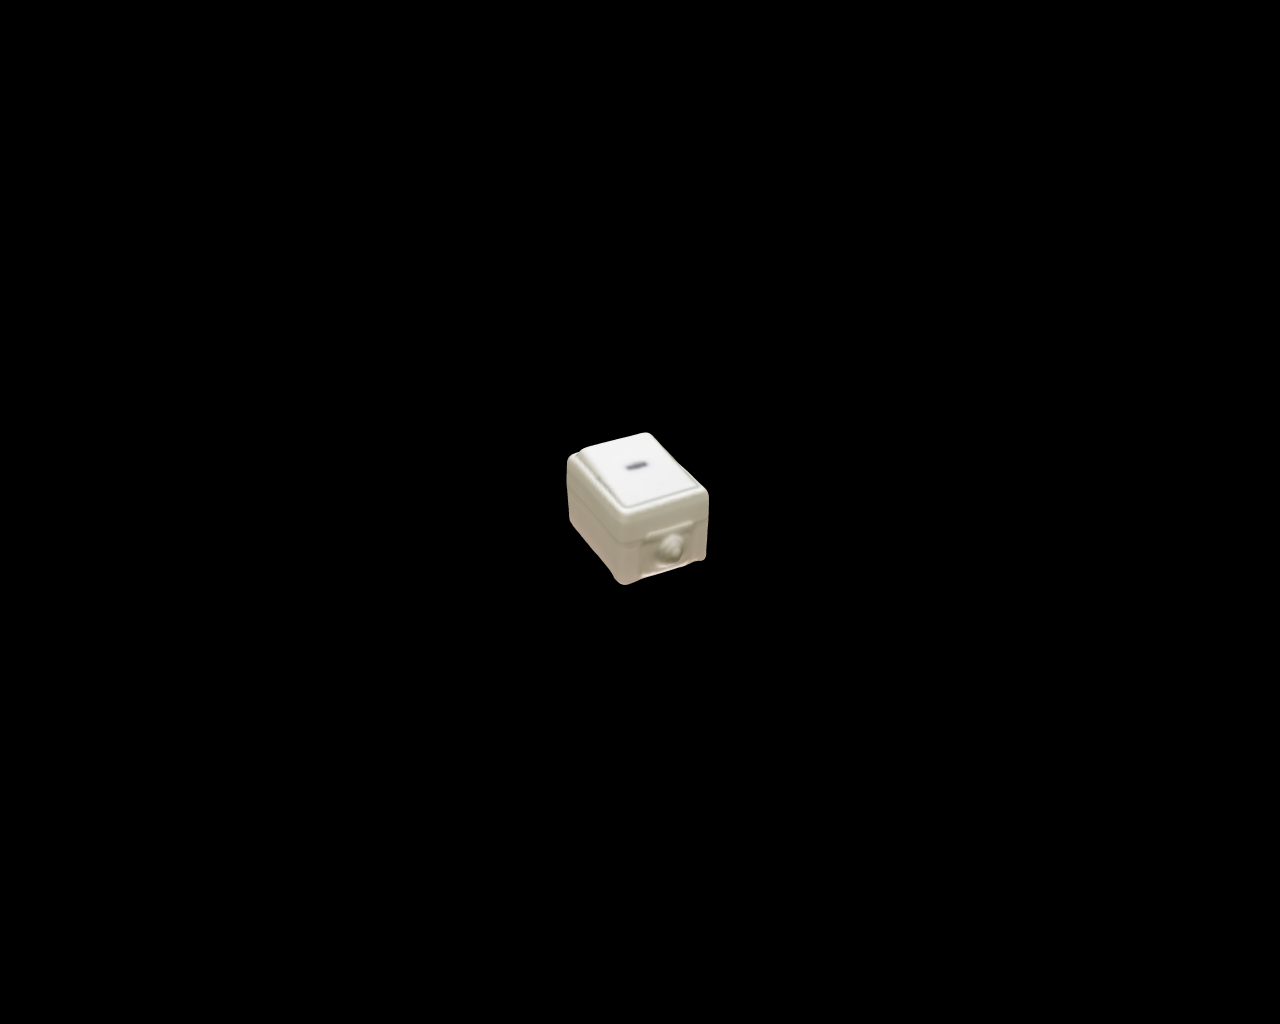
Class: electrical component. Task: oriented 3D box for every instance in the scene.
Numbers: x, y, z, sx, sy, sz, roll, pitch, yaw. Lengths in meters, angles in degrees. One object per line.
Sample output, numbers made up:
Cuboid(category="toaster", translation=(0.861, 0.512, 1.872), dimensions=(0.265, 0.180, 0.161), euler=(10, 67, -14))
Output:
Cuboid(category="electrical component", translation=(0.001, -0.003, 0.650), dimensions=(0.062, 0.061, 0.096), euler=(-16, 37, -22))
